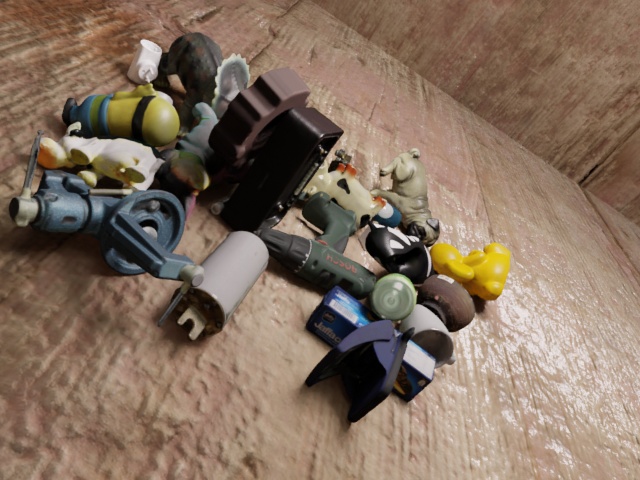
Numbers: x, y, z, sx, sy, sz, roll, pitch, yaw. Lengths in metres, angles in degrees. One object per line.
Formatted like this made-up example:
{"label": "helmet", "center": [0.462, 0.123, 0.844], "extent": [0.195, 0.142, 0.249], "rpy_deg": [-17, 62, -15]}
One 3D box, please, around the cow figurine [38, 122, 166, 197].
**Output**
{"label": "cow figurine", "center": [-0.316, -0.124, 0.778], "extent": [0.167, 0.068, 0.098], "rpy_deg": [18, 43, -3]}

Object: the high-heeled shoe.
{"label": "high-heeled shoe", "center": [0.169, 0.049, 1.004], "extent": [0.248, 0.086, 0.145], "rpy_deg": [39, 14, -29]}

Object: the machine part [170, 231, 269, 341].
{"label": "machine part", "center": [-0.133, 0.054, 0.740], "extent": [0.079, 0.079, 0.243], "rpy_deg": [35, 31, -3]}

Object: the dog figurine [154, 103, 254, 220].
{"label": "dog figurine", "center": [-0.183, -0.118, 0.908], "extent": [0.191, 0.108, 0.219], "rpy_deg": [24, 36, -25]}

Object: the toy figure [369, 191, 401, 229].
{"label": "toy figure", "center": [0.108, -0.075, 1.190], "extent": [0.154, 0.058, 0.064], "rpy_deg": [26, 41, -20]}

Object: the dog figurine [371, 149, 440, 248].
{"label": "dog figurine", "center": [0.230, -0.096, 1.247], "extent": [0.121, 0.172, 0.191], "rpy_deg": [-18, 52, -43]}

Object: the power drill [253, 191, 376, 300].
{"label": "power drill", "center": [-0.002, -0.003, 0.953], "extent": [0.232, 0.086, 0.207], "rpy_deg": [32, 26, -15]}

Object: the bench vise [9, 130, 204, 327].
{"label": "bench vise", "center": [-0.240, -0.011, 0.657], "extent": [0.241, 0.129, 0.223], "rpy_deg": [32, 4, 31]}

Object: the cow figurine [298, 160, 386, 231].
{"label": "cow figurine", "center": [0.027, -0.093, 1.089], "extent": [0.194, 0.127, 0.086], "rpy_deg": [43, -11, -22]}

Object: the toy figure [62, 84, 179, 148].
{"label": "toy figure", "center": [-0.309, -0.184, 0.841], "extent": [0.180, 0.082, 0.089], "rpy_deg": [-1, 77, 4]}

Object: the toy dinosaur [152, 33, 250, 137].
{"label": "toy dinosaur", "center": [-0.235, -0.332, 1.063], "extent": [0.131, 0.192, 0.405], "rpy_deg": [2, 45, -49]}

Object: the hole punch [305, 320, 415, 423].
{"label": "hole punch", "center": [0.052, 0.165, 0.733], "extent": [0.092, 0.142, 0.116], "rpy_deg": [34, 41, 4]}

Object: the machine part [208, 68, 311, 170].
{"label": "machine part", "center": [-0.090, -0.189, 0.842], "extent": [0.056, 0.179, 0.179], "rpy_deg": [46, 30, 3]}

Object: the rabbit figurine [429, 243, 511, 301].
{"label": "rabbit figurine", "center": [0.317, 0.070, 1.185], "extent": [0.173, 0.121, 0.162], "rpy_deg": [27, 38, 11]}

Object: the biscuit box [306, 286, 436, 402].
{"label": "biscuit box", "center": [0.079, 0.159, 0.830], "extent": [0.203, 0.062, 0.059], "rpy_deg": [36, 30, 0]}

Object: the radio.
{"label": "radio", "center": [-0.062, -0.112, 0.899], "extent": [0.073, 0.229, 0.131], "rpy_deg": [42, 26, 6]}

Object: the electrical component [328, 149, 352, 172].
{"label": "electrical component", "center": [0.036, -0.155, 1.200], "extent": [0.045, 0.102, 0.078], "rpy_deg": [22, 8, -30]}

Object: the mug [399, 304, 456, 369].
{"label": "mug", "center": [0.186, 0.163, 0.923], "extent": [0.109, 0.080, 0.107], "rpy_deg": [30, 20, -16]}
